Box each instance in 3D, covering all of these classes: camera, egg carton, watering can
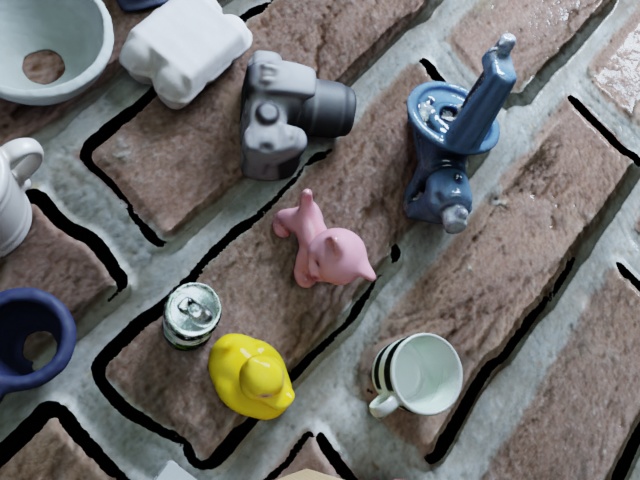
[{"bbox_3d":[-0.025,-0.153,0.689,0.137,0.100,0.143,4,72,-15],"label":"camera"},{"bbox_3d":[-0.160,-0.233,0.692,0.107,0.069,0.150,39,66,-1],"label":"egg carton"},{"bbox_3d":[-0.337,-0.045,0.512,0.101,0.193,0.173,33,67,-3],"label":"watering can"}]

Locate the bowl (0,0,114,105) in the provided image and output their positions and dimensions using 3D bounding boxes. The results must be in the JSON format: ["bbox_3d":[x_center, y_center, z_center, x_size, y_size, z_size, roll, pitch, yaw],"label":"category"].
[{"bbox_3d":[-0.316,-0.214,0.637,0.168,0.074,0.167,5,71,-15],"label":"bowl"}]

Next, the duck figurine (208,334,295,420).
[{"bbox_3d":[-0.067,0.138,0.590,0.104,0.086,0.078,45,67,1],"label":"duck figurine"}]

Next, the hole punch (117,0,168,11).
[{"bbox_3d":[-0.220,-0.353,0.701,0.109,0.091,0.101,-26,81,-22],"label":"hole punch"}]

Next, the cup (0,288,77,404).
[{"bbox_3d":[-0.277,0.110,0.533,0.092,0.095,0.118,22,68,-8],"label":"cup"}]

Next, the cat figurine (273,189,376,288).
[{"bbox_3d":[0.006,0.002,0.638,0.067,0.117,0.128,-23,80,-21],"label":"cat figurine"}]

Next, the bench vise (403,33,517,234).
[{"bbox_3d":[0.177,-0.120,0.673,0.122,0.219,0.207,-11,76,-19],"label":"bench vise"}]
